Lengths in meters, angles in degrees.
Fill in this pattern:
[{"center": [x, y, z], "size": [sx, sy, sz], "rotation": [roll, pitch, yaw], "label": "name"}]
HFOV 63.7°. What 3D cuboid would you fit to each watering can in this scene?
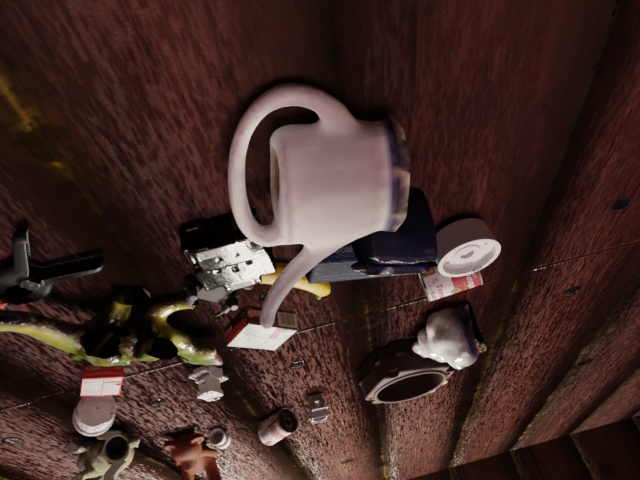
[{"center": [0.002, -0.033, 0.658], "size": [0.225, 0.106, 0.340], "rotation": [-7, 124, -9], "label": "watering can"}]

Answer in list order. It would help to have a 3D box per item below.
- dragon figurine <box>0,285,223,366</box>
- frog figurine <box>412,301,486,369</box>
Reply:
[{"center": [-0.345, 0.173, 0.841], "size": [0.409, 0.125, 0.238], "rotation": [10, 145, -29], "label": "dragon figurine"}, {"center": [0.268, 0.220, 1.124], "size": [0.158, 0.125, 0.136], "rotation": [-23, 111, 24], "label": "frog figurine"}]
